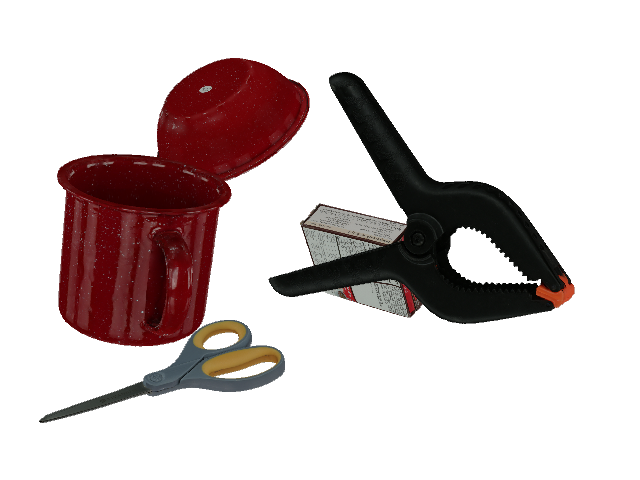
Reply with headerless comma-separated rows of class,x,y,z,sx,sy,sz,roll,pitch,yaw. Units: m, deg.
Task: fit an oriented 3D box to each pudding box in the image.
pudding box,0.042,0.018,1.022,0.114,0.090,0.039,13,44,36

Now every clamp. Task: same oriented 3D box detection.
clamp,0.069,-0.014,0.706,0.210,0.165,0.036,18,17,25

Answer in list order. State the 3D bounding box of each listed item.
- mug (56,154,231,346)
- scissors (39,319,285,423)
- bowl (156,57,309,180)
mug,-0.094,0.010,0.575,0.093,0.081,0.117,-2,23,-30
scissors,-0.131,0.105,0.883,0.201,0.016,0.096,-7,31,-12
bowl,-0.094,-0.123,1.003,0.162,0.055,0.162,-18,37,14
